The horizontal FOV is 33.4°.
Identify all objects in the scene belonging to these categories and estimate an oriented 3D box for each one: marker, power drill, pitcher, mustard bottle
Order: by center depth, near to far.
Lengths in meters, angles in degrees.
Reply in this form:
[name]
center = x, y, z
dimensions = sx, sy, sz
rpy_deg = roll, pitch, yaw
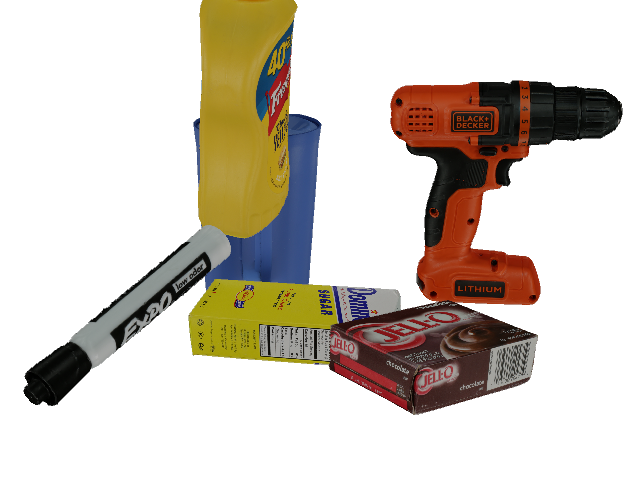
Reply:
[marker]
center = -0.085, 0.032, 0.478
dimensions = 0.020, 0.020, 0.120
rpy_deg = 0, 32, 44
[mustard bottle]
center = -0.047, -0.103, 0.680
dimensions = 0.058, 0.192, 0.096
rpy_deg = 12, 37, 10
[power drill]
center = 0.150, -0.041, 0.887
dimensions = 0.184, 0.188, 0.057
rpy_deg = 2, 21, 8
[pitcher]
center = -0.068, -0.011, 1.137
dimensions = 0.145, 0.243, 0.148
rpy_deg = 17, 24, 41

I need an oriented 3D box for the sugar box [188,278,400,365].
[sugar box]
center = -0.020, 0.072, 0.946
dimensions = 0.176, 0.048, 0.093
rpy_deg = 0, 20, 10

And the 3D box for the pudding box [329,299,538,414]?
[pudding box]
center = 0.076, 0.076, 0.724
dimensions = 0.113, 0.039, 0.090
rpy_deg = -7, 18, -36
